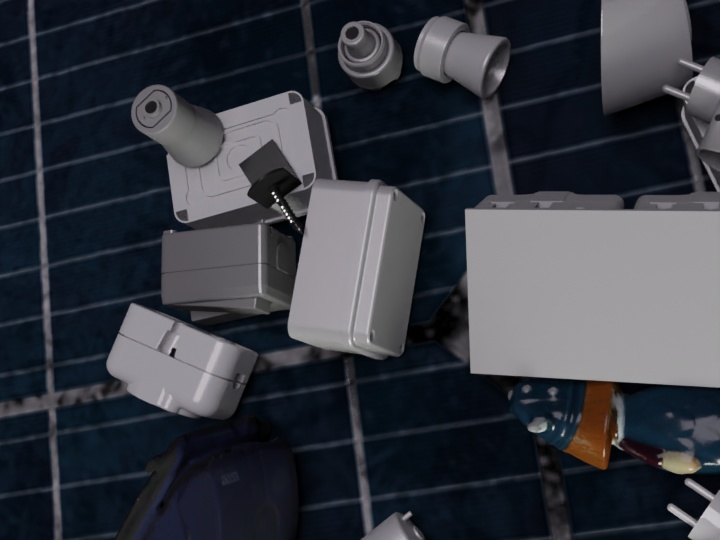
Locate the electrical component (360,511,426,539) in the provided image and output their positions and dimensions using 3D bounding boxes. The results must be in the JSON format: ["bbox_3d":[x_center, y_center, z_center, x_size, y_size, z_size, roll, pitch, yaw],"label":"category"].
[{"bbox_3d":[0.012,0.194,0.706,0.078,0.040,0.040,-40,69,7],"label":"electrical component"}]

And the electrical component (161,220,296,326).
[{"bbox_3d":[-0.099,0.005,0.772,0.096,0.062,0.061,-6,77,17],"label":"electrical component"}]

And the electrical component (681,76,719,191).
[{"bbox_3d":[0.267,-0.098,0.673,0.113,0.057,0.078,-24,72,12],"label":"electrical component"}]

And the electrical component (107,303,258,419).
[{"bbox_3d":[-0.130,0.069,0.773,0.095,0.054,0.059,20,86,21],"label":"electrical component"}]

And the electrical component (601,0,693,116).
[{"bbox_3d":[0.178,-0.155,0.695,0.064,0.099,0.099,-13,75,10],"label":"electrical component"}]

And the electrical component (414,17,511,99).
[{"bbox_3d":[0.072,-0.150,0.757,0.055,0.045,0.045,26,87,22],"label":"electrical component"}]

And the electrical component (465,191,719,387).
[{"bbox_3d":[0.164,0.009,0.662,0.186,0.060,0.105,2,105,19],"label":"electrical component"}]

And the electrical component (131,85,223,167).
[{"bbox_3d":[-0.128,-0.101,0.739,0.044,0.065,0.044,-4,77,18],"label":"electrical component"}]

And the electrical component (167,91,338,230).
[{"bbox_3d":[-0.077,-0.074,0.784,0.113,0.057,0.078,-14,74,15],"label":"electrical component"}]

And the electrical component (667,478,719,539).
[{"bbox_3d":[0.223,0.156,0.641,0.079,0.043,0.077,34,91,22],"label":"electrical component"}]

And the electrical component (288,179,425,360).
[{"bbox_3d":[0.000,0.000,0.731,0.057,0.078,0.113,6,80,23],"label":"electrical component"}]

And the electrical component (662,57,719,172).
[{"bbox_3d":[0.220,-0.101,0.634,0.079,0.043,0.077,28,88,22],"label":"electrical component"}]

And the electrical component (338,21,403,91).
[{"bbox_3d":[0.004,-0.157,0.772,0.043,0.062,0.043,-4,77,18],"label":"electrical component"}]
